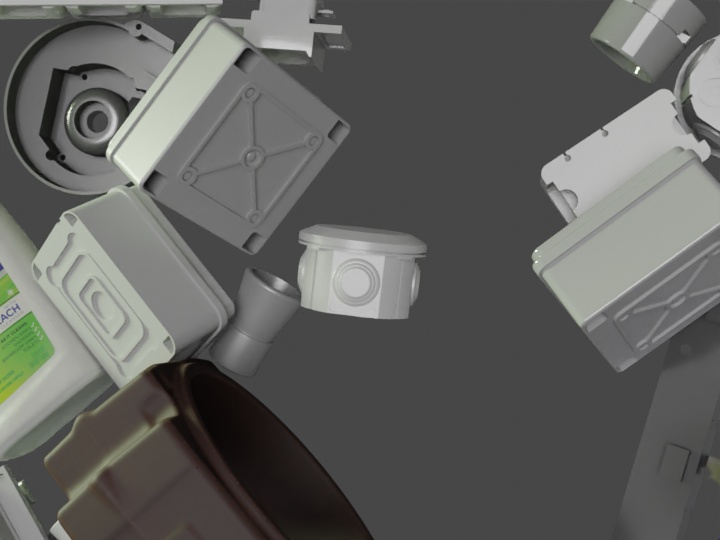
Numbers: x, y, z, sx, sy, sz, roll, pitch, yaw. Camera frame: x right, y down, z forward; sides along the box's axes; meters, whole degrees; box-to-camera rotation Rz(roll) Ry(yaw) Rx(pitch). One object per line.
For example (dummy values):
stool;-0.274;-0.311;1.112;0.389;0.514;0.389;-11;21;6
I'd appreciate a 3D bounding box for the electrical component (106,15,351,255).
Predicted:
electrical component;-0.080;-0.081;0.666;0.108;0.109;0.056;-52;47;5

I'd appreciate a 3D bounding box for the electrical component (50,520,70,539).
electrical component;-0.167;0.169;0.707;0.055;0.055;0.047;-43;87;6

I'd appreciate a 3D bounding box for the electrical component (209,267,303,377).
electrical component;-0.070;0.036;0.701;0.044;0.044;0.065;31;99;8

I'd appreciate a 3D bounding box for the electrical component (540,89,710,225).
electrical component;0.160;-0.063;0.660;0.089;0.056;0.050;-34;84;6

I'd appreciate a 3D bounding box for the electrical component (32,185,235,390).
electrical component;-0.143;0.012;0.679;0.113;0.057;0.078;51;132;6

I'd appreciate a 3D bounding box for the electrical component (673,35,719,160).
electrical component;0.234;-0.108;0.652;0.080;0.051;0.080;0;89;8

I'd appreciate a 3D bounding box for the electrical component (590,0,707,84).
electrical component;0.176;-0.148;0.661;0.055;0.055;0.047;38;98;7

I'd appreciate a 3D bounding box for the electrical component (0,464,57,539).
electrical component;-0.231;0.199;0.711;0.079;0.063;0.121;-31;85;7

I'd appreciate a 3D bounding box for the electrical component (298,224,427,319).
electrical component;0.000;0.000;0.672;0.080;0.080;0.051;7;95;8

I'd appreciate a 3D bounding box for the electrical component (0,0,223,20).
electrical component;-0.165;-0.209;0.686;0.150;0.062;0.089;-2;96;-8

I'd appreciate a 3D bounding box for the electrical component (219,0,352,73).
electrical component;-0.047;-0.166;0.700;0.081;0.042;0.063;6;88;8

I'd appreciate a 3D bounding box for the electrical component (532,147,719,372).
electrical component;0.168;-0.003;0.626;0.109;0.109;0.056;-37;60;8
